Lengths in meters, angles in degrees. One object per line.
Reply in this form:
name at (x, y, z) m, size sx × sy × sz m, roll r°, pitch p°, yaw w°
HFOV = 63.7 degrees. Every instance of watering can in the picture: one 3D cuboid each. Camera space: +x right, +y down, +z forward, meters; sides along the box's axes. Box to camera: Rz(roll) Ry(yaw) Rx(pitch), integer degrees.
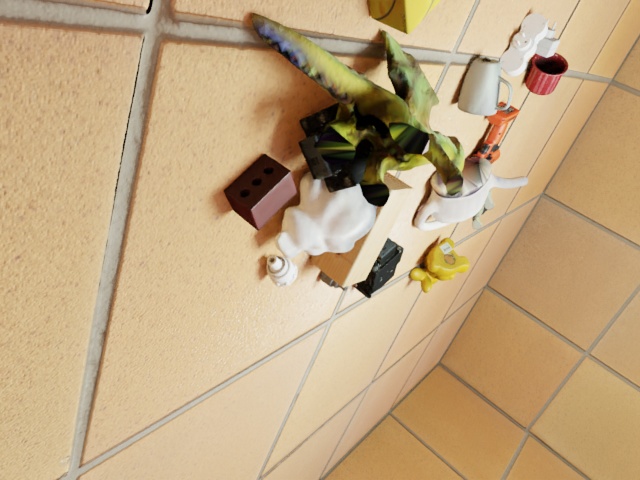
watering can at (0.396, -0.134, 1.324) m, size 0.348 × 0.106 × 0.220 m, roll -27°, pitch 151°, yaw -5°

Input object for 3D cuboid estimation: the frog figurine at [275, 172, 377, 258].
frog figurine at (0.002, -0.040, 0.789) m, size 0.161 × 0.123 × 0.135 m, roll -30°, pitch 114°, yaw -26°

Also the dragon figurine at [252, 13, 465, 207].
dragon figurine at (0.087, -0.191, 0.694) m, size 0.405 × 0.121 × 0.249 m, roll 44°, pitch 39°, yaw -29°
